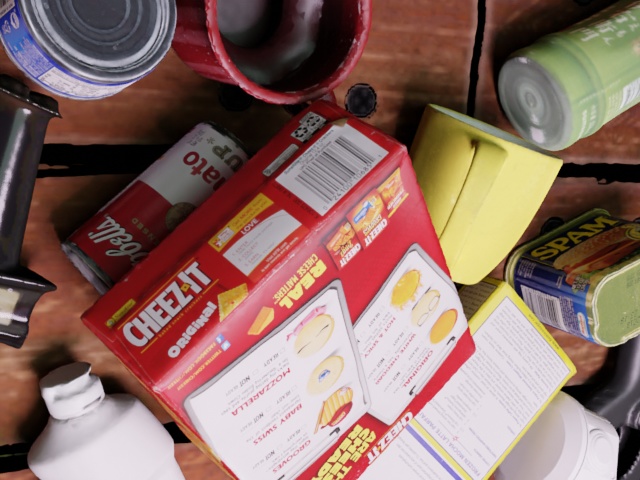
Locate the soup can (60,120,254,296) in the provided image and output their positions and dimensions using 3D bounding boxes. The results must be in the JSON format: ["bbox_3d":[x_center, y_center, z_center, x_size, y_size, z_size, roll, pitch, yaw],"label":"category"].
[{"bbox_3d":[-0.078,-0.007,0.571,0.102,0.069,0.068,-44,119,-15],"label":"soup can"}]

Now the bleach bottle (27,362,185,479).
[{"bbox_3d":[-0.110,0.189,0.603,0.102,0.068,0.251,-25,110,-25],"label":"bleach bottle"}]

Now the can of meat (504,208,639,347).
[{"bbox_3d":[0.191,0.025,0.720,0.102,0.084,0.057,-25,113,-22],"label":"can of meat"}]

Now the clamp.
[{"bbox_3d":[0.243,0.128,0.801,0.164,0.036,0.210,33,87,-31],"label":"clamp"}]

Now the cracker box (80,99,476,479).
[{"bbox_3d":[-0.008,0.052,0.578,0.164,0.072,0.213,-45,145,-12],"label":"cracker box"}]

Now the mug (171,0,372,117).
[{"bbox_3d":[-0.027,-0.112,0.565,0.093,0.082,0.117,-40,117,-16],"label":"mug"}]

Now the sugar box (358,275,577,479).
[{"bbox_3d":[0.081,0.117,0.701,0.176,0.048,0.093,-46,112,-9],"label":"sugar box"}]

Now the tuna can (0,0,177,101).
[{"bbox_3d":[-0.115,-0.115,0.528,0.085,0.034,0.086,7,78,-35],"label":"tuna can"}]
